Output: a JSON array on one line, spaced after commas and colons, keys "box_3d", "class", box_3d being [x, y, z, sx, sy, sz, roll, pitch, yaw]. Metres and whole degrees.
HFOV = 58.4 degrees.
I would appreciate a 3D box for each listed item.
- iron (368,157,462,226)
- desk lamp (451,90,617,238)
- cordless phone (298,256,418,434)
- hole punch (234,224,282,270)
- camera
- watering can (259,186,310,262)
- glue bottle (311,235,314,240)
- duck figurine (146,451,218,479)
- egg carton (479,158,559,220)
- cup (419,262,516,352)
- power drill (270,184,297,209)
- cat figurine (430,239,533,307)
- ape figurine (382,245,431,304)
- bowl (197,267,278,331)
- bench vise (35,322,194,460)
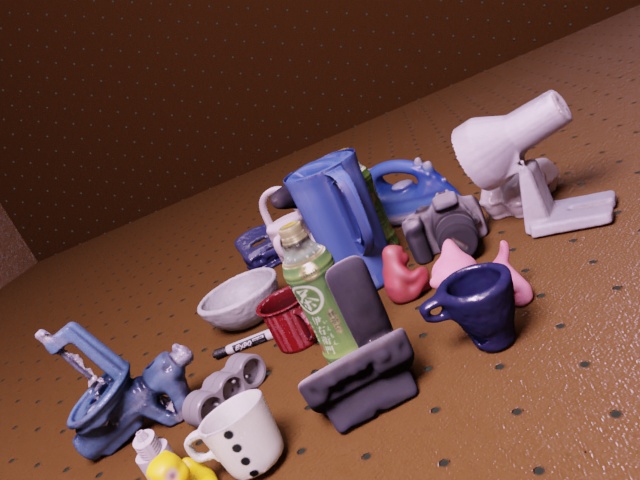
[{"box_3d": [0.187, -0.118, 1.249, 0.257, 0.141, 0.119, -9, 23, 43], "class": "iron"}, {"box_3d": [0.338, -0.119, 0.916, 0.202, 0.214, 0.118, -13, 21, 35], "class": "desk lamp"}, {"box_3d": [0.027, 0.119, 0.687, 0.148, 0.185, 0.094, -28, 17, -10], "class": "cordless phone"}, {"box_3d": [-0.138, 0.019, 1.378, 0.109, 0.091, 0.101, -30, 18, -15], "class": "hole punch"}, {"box_3d": [0.214, -0.019, 0.986, 0.143, 0.101, 0.137, -21, 17, 14], "class": "camera"}, {"box_3d": [-0.064, -0.028, 1.239, 0.101, 0.194, 0.173, -23, 17, 5], "class": "watering can"}, {"box_3d": [0.010, 0.004, 1.076, 0.078, 0.173, 0.037, -35, 20, -29], "class": "glue bottle"}, {"box_3d": [-0.161, 0.277, 0.647, 0.077, 0.086, 0.104, -23, 17, 6], "class": "duck figurine"}, {"box_3d": [0.368, -0.096, 1.055, 0.151, 0.069, 0.107, -37, 20, -34], "class": "egg carton"}, {"box_3d": [0.187, 0.093, 0.696, 0.117, 0.095, 0.091, -24, 17, 3], "class": "cup"}, {"box_3d": [0.004, -0.046, 1.172, 0.075, 0.209, 0.230, -13, 21, 34], "class": "power drill"}, {"box_3d": [0.206, 0.048, 0.767, 0.128, 0.118, 0.067, -26, 17, -4], "class": "cat figurine"}, {"box_3d": [0.129, 0.049, 0.914, 0.076, 0.092, 0.077, -31, 18, -18], "class": "ape figurine"}, {"box_3d": [-0.146, 0.125, 1.101, 0.167, 0.075, 0.167, -23, 17, 8], "class": "bowl"}, {"box_3d": [-0.306, 0.196, 0.861, 0.208, 0.220, 0.121, -33, 19, -24], "class": "bench vise"}]
